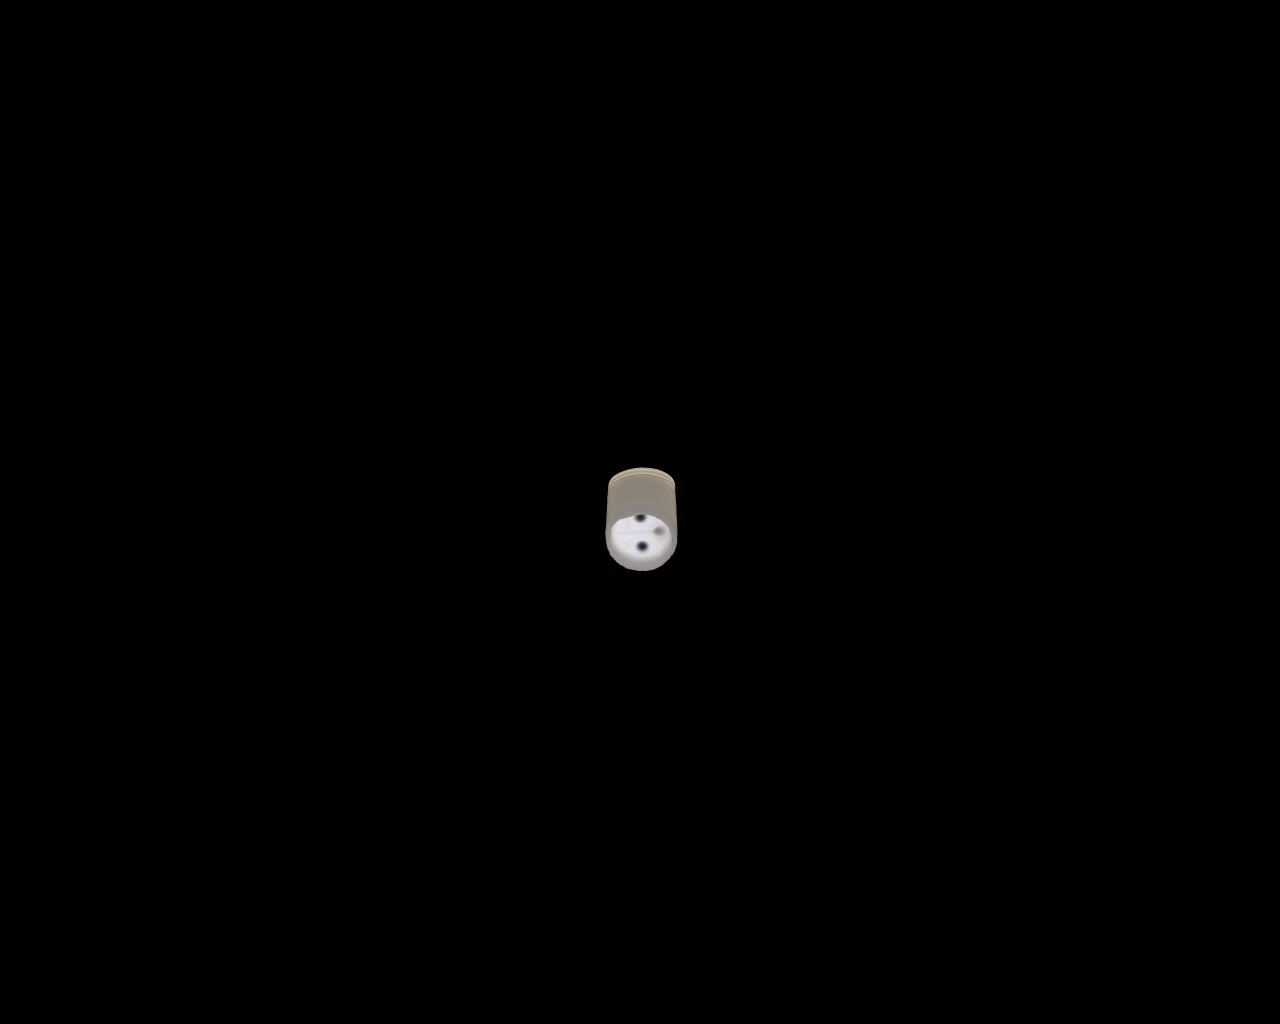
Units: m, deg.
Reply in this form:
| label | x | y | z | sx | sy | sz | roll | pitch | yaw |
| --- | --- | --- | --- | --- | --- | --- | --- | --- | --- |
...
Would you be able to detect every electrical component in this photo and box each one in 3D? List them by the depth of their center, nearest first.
| label | x | y | z | sx | sy | sz | roll | pitch | yaw |
| --- | --- | --- | --- | --- | --- | --- | --- | --- | --- |
| electrical component | 0.001 | -0.003 | 0.650 | 0.043 | 0.043 | 0.081 | 0 | 32 | 0 |
